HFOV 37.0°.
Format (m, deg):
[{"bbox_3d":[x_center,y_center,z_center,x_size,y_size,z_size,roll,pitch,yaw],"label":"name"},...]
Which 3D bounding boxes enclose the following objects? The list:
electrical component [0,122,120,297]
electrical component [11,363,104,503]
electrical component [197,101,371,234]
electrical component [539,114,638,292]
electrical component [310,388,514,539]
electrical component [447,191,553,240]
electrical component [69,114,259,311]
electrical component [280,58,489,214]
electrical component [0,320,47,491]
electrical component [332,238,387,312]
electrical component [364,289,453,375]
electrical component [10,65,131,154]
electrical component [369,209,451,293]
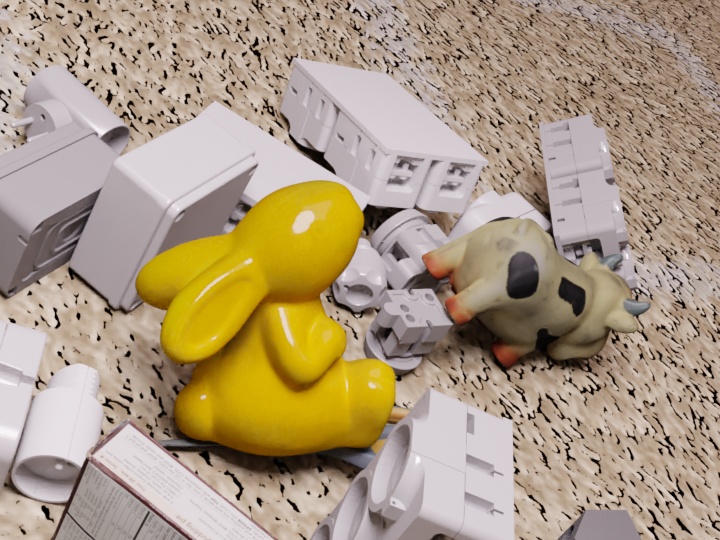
[{"bbox_3d":[-0.215,-0.044,0.731,0.057,0.078,0.113,39,37,6],"label":"electrical component"},{"bbox_3d":[-0.174,0.091,0.632,0.043,0.043,0.081,19,38,-17],"label":"electrical component"},{"bbox_3d":[-0.081,-0.055,0.852,0.150,0.061,0.089,32,36,0],"label":"electrical component"},{"bbox_3d":[0.215,-0.053,1.014,0.060,0.105,0.186,-12,37,13],"label":"electrical component"},{"bbox_3d":[0.022,0.150,0.612,0.062,0.150,0.089,24,37,-12],"label":"electrical component"},{"bbox_3d":[0.124,-0.032,0.978,0.059,0.053,0.095,45,38,18],"label":"electrical component"},{"bbox_3d":[-0.137,-0.041,0.755,0.056,0.108,0.109,39,37,7],"label":"electrical component"},{"bbox_3d":[0.014,-0.118,0.966,0.105,0.060,0.186,3,31,-34],"label":"electrical component"},{"bbox_3d":[-0.221,0.073,0.611,0.059,0.053,0.095,18,38,-17],"label":"electrical component"},{"bbox_3d":[0.000,0.000,0.862,0.043,0.043,0.062,20,37,-15],"label":"electrical component"},{"bbox_3d":[0.033,0.047,0.820,0.066,0.055,0.048,-1,47,-36],"label":"electrical component"},{"bbox_3d":[-0.232,-0.114,0.829,0.077,0.044,0.079,42,38,14],"label":"electrical component"},{"bbox_3d":[0.044,-0.013,0.897,0.078,0.058,0.057,-12,56,-47],"label":"electrical component"}]
